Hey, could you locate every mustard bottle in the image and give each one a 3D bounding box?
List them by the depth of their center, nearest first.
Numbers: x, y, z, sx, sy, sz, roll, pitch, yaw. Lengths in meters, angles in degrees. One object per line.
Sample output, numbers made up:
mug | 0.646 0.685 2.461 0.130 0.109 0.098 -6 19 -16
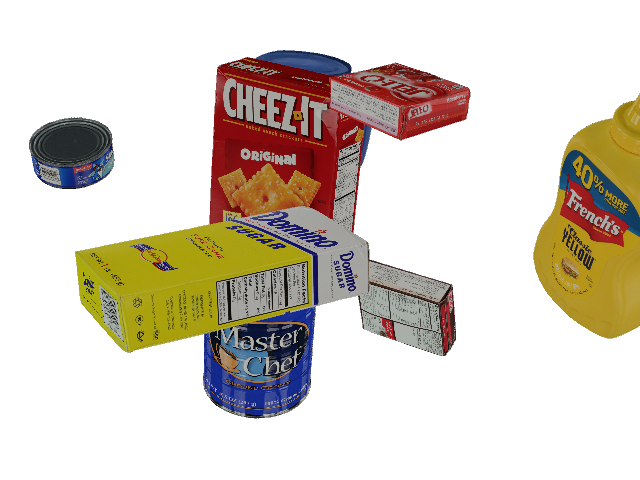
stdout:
mustard bottle | 0.202 -0.025 0.726 0.058 0.192 0.096 -20 52 -21

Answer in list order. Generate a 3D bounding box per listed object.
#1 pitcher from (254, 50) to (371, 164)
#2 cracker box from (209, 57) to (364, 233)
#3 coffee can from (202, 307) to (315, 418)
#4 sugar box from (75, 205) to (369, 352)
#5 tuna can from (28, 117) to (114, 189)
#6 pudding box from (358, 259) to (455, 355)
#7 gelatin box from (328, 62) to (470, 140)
pitcher | -0.026 -0.125 1.429 0.144 0.243 0.149 -4 24 -22
cracker box | -0.041 -0.085 1.213 0.164 0.214 0.072 17 26 26
coffee can | -0.055 0.074 0.965 0.103 0.140 0.103 3 35 -2
sugar box | -0.065 0.021 0.715 0.176 0.048 0.093 -15 25 -26
tuna can | -0.260 -0.091 1.121 0.086 0.034 0.086 1 41 -1
pudding box | 0.099 0.078 1.236 0.114 0.090 0.039 15 46 26
gelatin box | 0.062 -0.113 0.846 0.073 0.030 0.089 -19 32 -34
